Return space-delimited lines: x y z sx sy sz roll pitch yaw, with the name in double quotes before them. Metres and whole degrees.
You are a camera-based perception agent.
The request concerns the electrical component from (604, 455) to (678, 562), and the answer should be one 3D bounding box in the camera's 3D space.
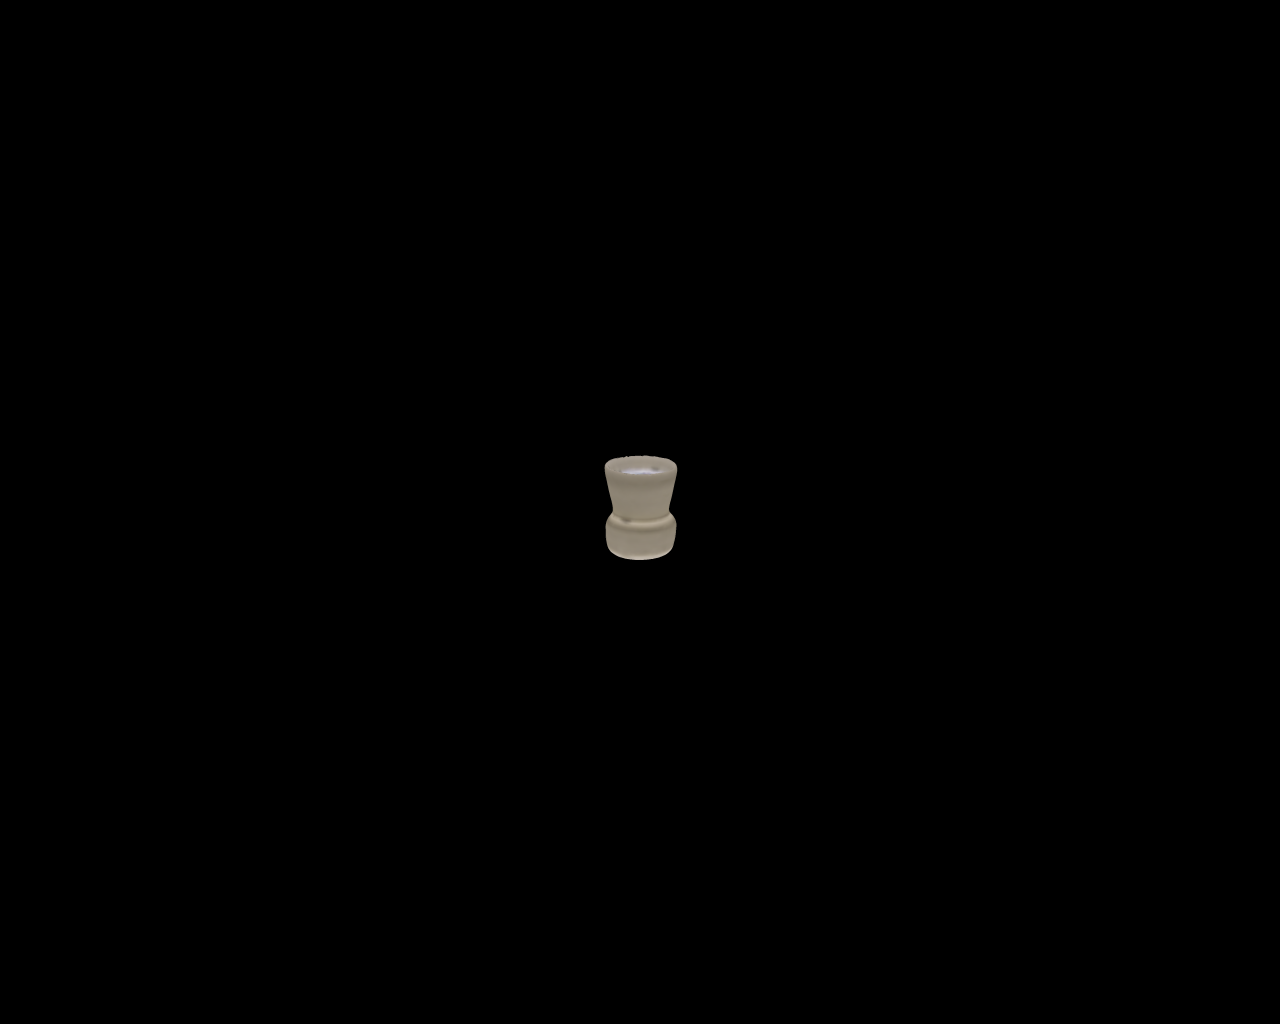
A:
"electrical component" 0.001 -0.003 0.650 0.045 0.055 0.045 0 18 0
